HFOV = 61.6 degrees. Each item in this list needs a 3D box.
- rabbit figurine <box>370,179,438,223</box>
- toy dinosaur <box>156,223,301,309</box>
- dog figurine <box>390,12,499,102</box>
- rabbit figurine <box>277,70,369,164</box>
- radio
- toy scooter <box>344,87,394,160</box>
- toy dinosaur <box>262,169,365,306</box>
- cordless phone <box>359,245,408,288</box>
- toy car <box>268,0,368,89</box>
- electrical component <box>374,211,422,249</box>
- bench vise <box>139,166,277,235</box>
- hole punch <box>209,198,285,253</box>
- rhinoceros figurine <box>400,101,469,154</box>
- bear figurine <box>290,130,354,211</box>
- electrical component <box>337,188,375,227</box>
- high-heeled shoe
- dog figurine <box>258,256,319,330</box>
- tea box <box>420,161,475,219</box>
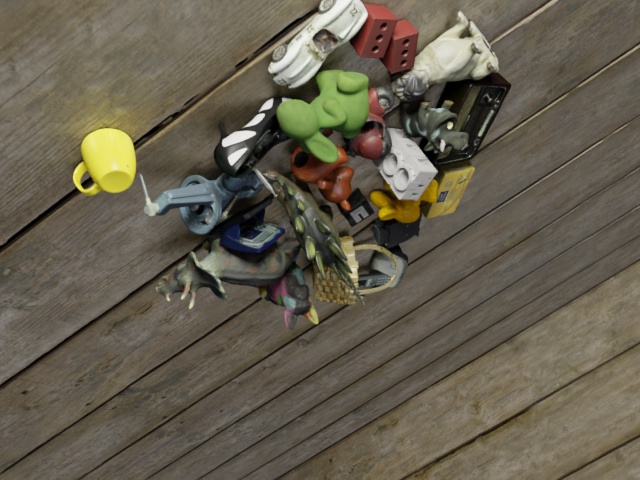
[{"bbox_3d":[0.217,-0.099,1.368,0.162,0.122,0.173,-18,146,-6],"label":"rabbit figurine"},{"bbox_3d":[-0.165,0.054,1.240,0.405,0.192,0.131,-3,140,-31],"label":"toy dinosaur"},{"bbox_3d":[0.254,-0.347,1.107,0.190,0.121,0.172,-33,145,33],"label":"dog figurine"},{"bbox_3d":[-0.006,-0.229,1.002,0.170,0.121,0.158,-22,129,-25],"label":"rabbit figurine"},{"bbox_3d":[0.335,-0.284,1.247,0.131,0.073,0.229,-9,142,-25],"label":"radio"},{"bbox_3d":[0.086,-0.236,1.139,0.135,0.075,0.183,-18,143,-11],"label":"toy scooter"},{"bbox_3d":[-0.003,-0.004,1.247,0.105,0.199,0.470,-31,137,9],"label":"toy dinosaur"},{"bbox_3d":[0.161,0.088,1.611,0.184,0.089,0.146,-9,142,-19],"label":"cordless phone"},{"bbox_3d":[-0.006,-0.347,0.943,0.202,0.056,0.073,-41,144,17],"label":"toy car"},{"bbox_3d":[0.214,-0.039,1.500,0.134,0.058,0.114,-22,143,-10],"label":"electrical component"},{"bbox_3d":[-0.228,-0.086,1.056,0.224,0.129,0.240,-30,171,39],"label":"bench vise"},{"bbox_3d":[-0.152,-0.024,1.170,0.116,0.092,0.142,-14,-159,39],"label":"hole punch"},{"bbox_3d":[0.239,-0.240,1.145,0.073,0.191,0.112,-8,115,-26],"label":"rhinoceros figurine"},{"bbox_3d":[0.028,-0.149,1.167,0.132,0.120,0.195,-39,145,21],"label":"bear figurine"},{"bbox_3d":[0.096,-0.073,1.383,0.075,0.048,0.119,-30,144,5],"label":"electrical component"},{"bbox_3d":[-0.083,-0.191,1.016,0.249,0.145,0.086,-14,144,-17],"label":"high-heeled shoe"},{"bbox_3d":[-0.083,0.149,1.397,0.108,0.219,0.191,-5,139,-25],"label":"dog figurine"},{"bbox_3d":[0.332,-0.142,1.436,0.098,0.068,0.169,-14,145,-20],"label":"tea box"}]
